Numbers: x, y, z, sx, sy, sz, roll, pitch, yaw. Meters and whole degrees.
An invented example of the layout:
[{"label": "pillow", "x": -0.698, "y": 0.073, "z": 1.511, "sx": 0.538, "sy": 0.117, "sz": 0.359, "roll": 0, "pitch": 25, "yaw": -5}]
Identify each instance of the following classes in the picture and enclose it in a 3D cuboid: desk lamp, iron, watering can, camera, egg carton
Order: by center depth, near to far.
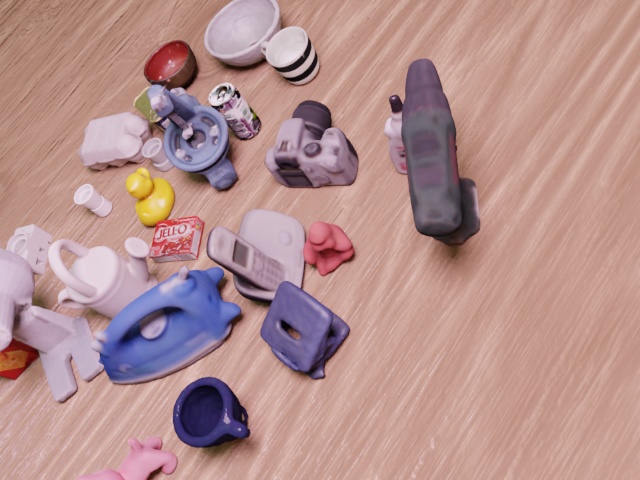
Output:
[{"label": "iron", "x": -0.258, "y": 0.132, "z": 0.874, "sx": 0.258, "sy": 0.142, "sz": 0.118, "roll": -35, "pitch": 55, "yaw": 4}, {"label": "watering can", "x": -0.352, "y": 0.055, "z": 0.924, "sx": 0.173, "sy": 0.195, "sz": 0.100, "roll": -47, "pitch": 55, "yaw": -5}, {"label": "desk lamp", "x": -0.480, "y": 0.133, "z": 0.929, "sx": 0.118, "sy": 0.214, "sz": 0.202, "roll": -40, "pitch": 55, "yaw": 0}, {"label": "camera", "x": -0.012, "y": -0.167, "z": 0.946, "sx": 0.142, "sy": 0.101, "sz": 0.137, "roll": 2, "pitch": 65, "yaw": 25}, {"label": "egg carton", "x": -0.416, "y": -0.200, "z": 1.164, "sx": 0.150, "sy": 0.070, "sz": 0.107, "roll": -8, "pitch": 61, "yaw": 21}]

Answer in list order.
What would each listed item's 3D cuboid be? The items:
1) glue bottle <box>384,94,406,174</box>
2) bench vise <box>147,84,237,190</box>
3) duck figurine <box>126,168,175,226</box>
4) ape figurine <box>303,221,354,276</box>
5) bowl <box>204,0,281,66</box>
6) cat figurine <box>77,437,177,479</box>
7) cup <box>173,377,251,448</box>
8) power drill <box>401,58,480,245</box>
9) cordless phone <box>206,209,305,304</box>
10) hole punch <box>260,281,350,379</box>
[{"label": "glue bottle", "x": 0.128, "y": -0.154, "z": 0.832, "sx": 0.078, "sy": 0.174, "sz": 0.037, "roll": 0, "pitch": 64, "yaw": 25}, {"label": "bench vise", "x": -0.244, "y": -0.203, "z": 0.997, "sx": 0.121, "sy": 0.220, "sz": 0.206, "roll": -47, "pitch": 55, "yaw": -4}, {"label": "duck figurine", "x": -0.320, "y": -0.084, "z": 1.050, "sx": 0.077, "sy": 0.086, "sz": 0.104, "roll": -13, "pitch": 60, "yaw": 18}, {"label": "ape figurine", "x": 0.008, "y": 0.003, "z": 0.853, "sx": 0.077, "sy": 0.092, "sz": 0.076, "roll": 4, "pitch": 66, "yaw": 26}, {"label": "bowl", "x": -0.142, "y": -0.407, "z": 1.147, "sx": 0.167, "sy": 0.075, "sz": 0.167, "roll": -10, "pitch": 60, "yaw": 19}, {"label": "cat figurine", "x": -0.279, "y": 0.332, "z": 0.792, "sx": 0.067, "sy": 0.118, "sz": 0.128, "roll": 25, "pitch": 76, "yaw": 32}, {"label": "cup", "x": -0.129, "y": 0.247, "z": 0.784, "sx": 0.117, "sy": 0.095, "sz": 0.092, "roll": 15, "pitch": 71, "yaw": 30}, {"label": "power drill", "x": 0.159, "y": -0.094, "z": 0.765, "sx": 0.075, "sy": 0.209, "sz": 0.229, "roll": -10, "pitch": 61, "yaw": 20}, {"label": "cordless phone", "x": -0.097, "y": 0.005, "z": 0.842, "sx": 0.094, "sy": 0.186, "sz": 0.147, "roll": -9, "pitch": 61, "yaw": 20}, {"label": "hole punch", "x": -0.028, "y": 0.127, "z": 0.804, "sx": 0.108, "sy": 0.091, "sz": 0.101, "roll": 32, "pitch": 80, "yaw": 34}]
